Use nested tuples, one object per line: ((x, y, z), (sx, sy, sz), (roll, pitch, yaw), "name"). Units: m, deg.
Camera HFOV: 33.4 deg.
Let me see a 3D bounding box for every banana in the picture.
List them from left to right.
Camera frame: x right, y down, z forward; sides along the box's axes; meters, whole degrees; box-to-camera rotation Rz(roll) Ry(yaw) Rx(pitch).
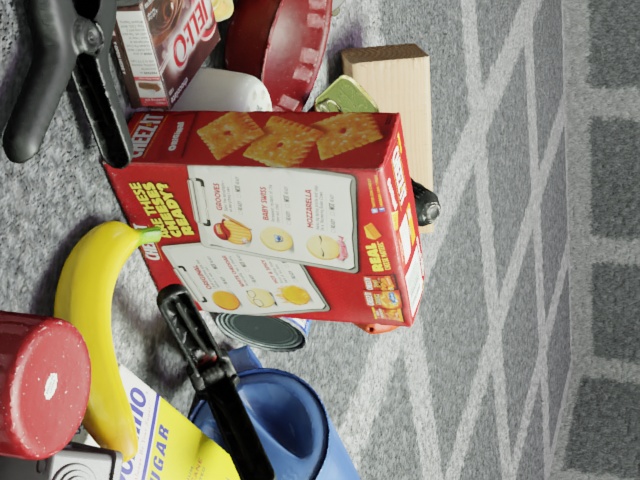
((-0.147, 0.055, 0.725), (0.037, 0.069, 0.198), (121, -23, -47), "banana")

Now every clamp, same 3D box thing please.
((-0.159, -0.126, 0.711), (0.120, 0.039, 0.171), (20, 75, -70), "clamp")
((-0.088, 0.098, 0.839), (0.210, 0.036, 0.164), (-149, -145, -78), "clamp")

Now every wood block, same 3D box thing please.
((0.078, -0.115, 1.236), (0.090, 0.090, 0.206), (-108, -167, -69), "wood block")

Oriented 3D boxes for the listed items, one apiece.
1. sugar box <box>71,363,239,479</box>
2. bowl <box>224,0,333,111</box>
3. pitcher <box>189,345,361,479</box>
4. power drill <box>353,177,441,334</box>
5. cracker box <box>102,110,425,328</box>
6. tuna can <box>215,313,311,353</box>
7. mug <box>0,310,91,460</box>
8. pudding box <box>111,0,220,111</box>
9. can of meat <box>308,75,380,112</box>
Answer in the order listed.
((-0.117, 0.178, 0.786), (0.176, 0.048, 0.093), (49, 43, -34), "sugar box")
((-0.043, -0.180, 0.961), (0.162, 0.055, 0.162), (18, 90, -76), "bowl")
((-0.032, 0.214, 1.017), (0.149, 0.145, 0.242), (-62, 156, -19), "pitcher")
((0.060, 0.004, 1.160), (0.057, 0.185, 0.188), (-12, 118, -31), "power drill")
((-0.035, -0.018, 0.816), (0.164, 0.214, 0.072), (75, 27, -42), "cracker box")
((-0.050, 0.070, 0.976), (0.086, 0.086, 0.033), (63, 36, -54), "tuna can")
((-0.183, 0.081, 0.629), (0.117, 0.082, 0.093), (-8, 101, -69), "mug")
((-0.118, -0.166, 0.813), (0.113, 0.039, 0.090), (-64, 151, -45), "pudding box")
((0.002, -0.108, 1.065), (0.057, 0.084, 0.102), (46, 34, -5), "can of meat")
